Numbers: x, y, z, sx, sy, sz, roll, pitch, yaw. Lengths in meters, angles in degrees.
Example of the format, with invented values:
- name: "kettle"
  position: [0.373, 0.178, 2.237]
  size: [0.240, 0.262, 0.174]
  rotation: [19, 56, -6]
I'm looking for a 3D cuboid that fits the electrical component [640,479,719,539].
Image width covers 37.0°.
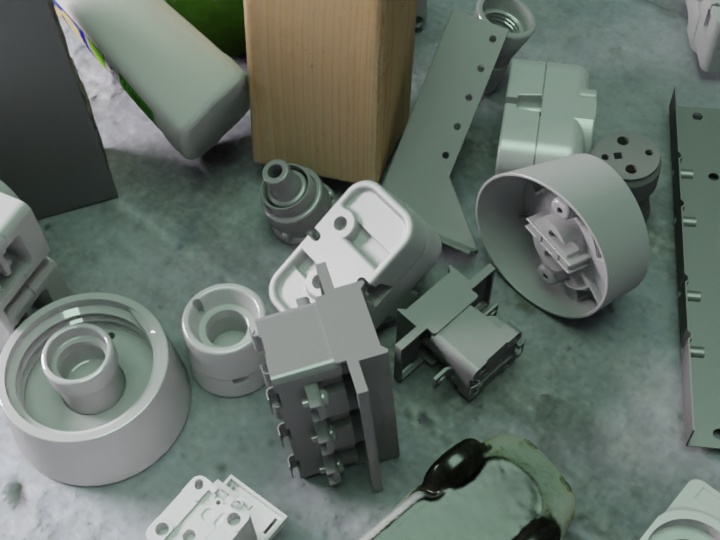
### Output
- name: "electrical component"
  position: [0.149, 0.203, 0.513]
  size: [0.105, 0.060, 0.186]
  rotation: [36, 64, 24]

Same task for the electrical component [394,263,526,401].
- name: "electrical component"
  position: [0.060, 0.040, 0.643]
  size: [0.081, 0.042, 0.064]
  rotation: [-40, 66, -21]

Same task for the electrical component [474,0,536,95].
- name: "electrical component"
  position: [0.092, -0.156, 0.762]
  size: [0.044, 0.065, 0.044]
  rotation: [10, 53, -13]

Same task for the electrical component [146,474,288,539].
- name: "electrical component"
  position: [-0.080, 0.144, 0.564]
  size: [0.042, 0.063, 0.081]
  rotation: [31, 62, 21]

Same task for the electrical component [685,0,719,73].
- name: "electrical component"
  position: [0.270, -0.189, 0.782]
  size: [0.050, 0.055, 0.089]
  rotation: [0, 56, 2]

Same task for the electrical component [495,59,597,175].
- name: "electrical component"
  position: [0.125, -0.093, 0.723]
  size: [0.059, 0.053, 0.095]
  rotation: [8, 56, 8]

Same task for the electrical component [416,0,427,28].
- name: "electrical component"
  position: [-0.009, -0.225, 0.789]
  size: [0.109, 0.108, 0.056]
  rotation: [-13, 53, -6]

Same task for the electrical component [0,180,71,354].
- name: "electrical component"
  position: [-0.277, -0.024, 0.664]
  size: [0.186, 0.105, 0.060]
  rotation: [21, 59, 16]

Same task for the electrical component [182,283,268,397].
- name: "electrical component"
  position: [-0.078, 0.041, 0.645]
  size: [0.055, 0.047, 0.055]
  rotation: [-1, 55, 2]

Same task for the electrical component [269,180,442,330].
- name: "electrical component"
  position: [0.000, 0.000, 0.647]
  size: [0.095, 0.059, 0.053]
  rotation: [-49, 62, 8]

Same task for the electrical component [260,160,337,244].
- name: "electrical component"
  position: [-0.044, -0.049, 0.693]
  size: [0.048, 0.062, 0.048]
  rotation: [-7, 64, 14]

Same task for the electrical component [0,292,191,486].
- name: "electrical component"
  position: [-0.157, 0.063, 0.625]
  size: [0.108, 0.060, 0.108]
  rotation: [-1, 55, 2]

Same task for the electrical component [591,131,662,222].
- name: "electrical component"
  position: [0.169, -0.056, 0.695]
  size: [0.045, 0.055, 0.045]
  rotation: [-2, 55, 3]

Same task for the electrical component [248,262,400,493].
- name: "electrical component"
  position: [-0.017, 0.065, 0.580]
  size: [0.063, 0.121, 0.078]
  rotation: [-16, 56, -5]

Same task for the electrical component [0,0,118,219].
- name: "electrical component"
  position: [-0.230, -0.111, 0.673]
  size: [0.105, 0.186, 0.060]
  rotation: [-17, 56, -9]

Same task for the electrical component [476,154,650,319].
- name: "electrical component"
  position: [0.124, -0.020, 0.648]
  size: [0.064, 0.099, 0.099]
  rotation: [-22, 57, -19]
